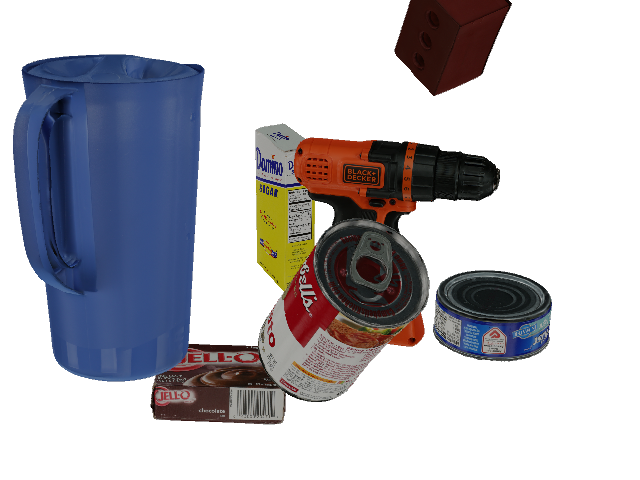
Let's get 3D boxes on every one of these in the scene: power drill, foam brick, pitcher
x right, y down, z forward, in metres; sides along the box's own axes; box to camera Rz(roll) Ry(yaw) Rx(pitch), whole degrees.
[{"bbox_3d":[0.065,0.000,0.976,0.184,0.188,0.057,7,19,13],"label":"power drill"},{"bbox_3d":[0.096,-0.156,0.788,0.051,0.053,0.078,-28,-24,-25],"label":"foam brick"},{"bbox_3d":[-0.161,-0.017,0.816,0.149,0.243,0.145,-5,19,-21],"label":"pitcher"}]

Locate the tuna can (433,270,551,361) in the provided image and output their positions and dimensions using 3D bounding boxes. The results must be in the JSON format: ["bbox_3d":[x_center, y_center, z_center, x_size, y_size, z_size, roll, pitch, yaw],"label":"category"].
[{"bbox_3d":[0.127,0.054,0.787,0.086,0.034,0.086,0,23,0],"label":"tuna can"}]

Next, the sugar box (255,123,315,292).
[{"bbox_3d":[-0.042,-0.038,1.246,0.048,0.176,0.093,-13,27,-22],"label":"sugar box"}]

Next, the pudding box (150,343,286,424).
[{"bbox_3d":[-0.085,0.123,0.930,0.113,0.039,0.090,4,18,-2],"label":"pudding box"}]

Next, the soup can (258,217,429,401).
[{"bbox_3d":[0.011,0.043,0.614,0.068,0.068,0.102,0,-31,-25],"label":"soup can"}]
